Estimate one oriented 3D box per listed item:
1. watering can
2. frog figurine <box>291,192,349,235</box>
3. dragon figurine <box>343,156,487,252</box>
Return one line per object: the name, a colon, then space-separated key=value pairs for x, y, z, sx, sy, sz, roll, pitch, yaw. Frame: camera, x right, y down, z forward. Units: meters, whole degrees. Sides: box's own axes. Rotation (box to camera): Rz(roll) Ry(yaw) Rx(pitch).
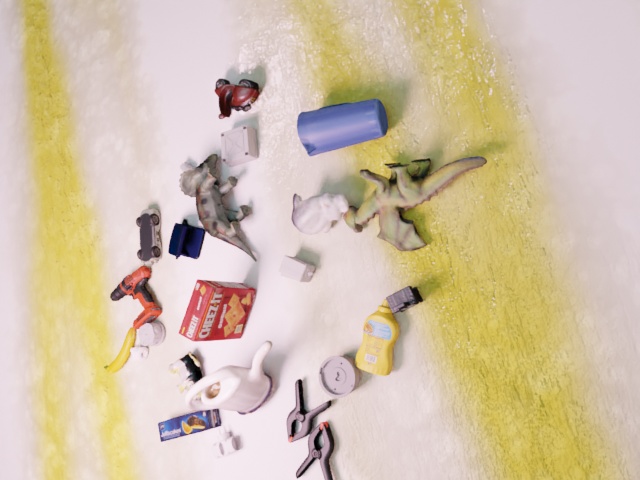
watering can: x=-0.211 y=0.394 z=1.433 sx=0.344 sy=0.221 sz=0.106 roll=-35 pitch=51 yaw=18
frog figurine: x=0.004 y=-0.073 z=1.455 sx=0.159 sy=0.134 sz=0.125 roll=4 pitch=48 yaw=26
dragon figurine: x=0.238 y=-0.091 z=1.374 sx=0.409 sy=0.123 sz=0.241 roll=-1 pitch=98 yaw=29
